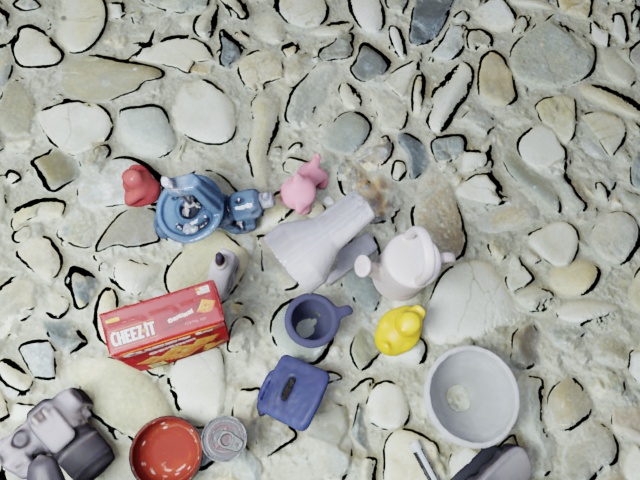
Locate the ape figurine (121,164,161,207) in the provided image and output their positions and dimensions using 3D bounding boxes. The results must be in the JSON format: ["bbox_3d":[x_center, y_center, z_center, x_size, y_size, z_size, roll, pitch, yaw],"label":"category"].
[{"bbox_3d":[-0.325,-0.100,1.017,0.076,0.092,0.078,24,71,1],"label":"ape figurine"}]

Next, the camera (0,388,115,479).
[{"bbox_3d":[-0.395,0.317,0.874,0.143,0.101,0.137,-43,82,-17],"label":"camera"}]

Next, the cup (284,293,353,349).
[{"bbox_3d":[-0.005,0.140,0.982,0.118,0.095,0.091,-15,75,-11],"label":"cup"}]

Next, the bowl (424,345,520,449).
[{"bbox_3d":[0.250,0.269,0.984,0.167,0.074,0.167,2,73,-6],"label":"bowl"}]

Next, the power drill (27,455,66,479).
[{"bbox_3d":[-0.343,0.411,0.794,0.076,0.208,0.229,-14,75,-11],"label":"power drill"}]

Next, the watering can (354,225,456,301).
[{"bbox_3d":[0.148,0.041,0.979,0.173,0.194,0.101,-28,78,-14],"label":"watering can"}]

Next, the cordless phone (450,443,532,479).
[{"bbox_3d":[0.291,0.389,0.894,0.148,0.185,0.094,-41,81,-16],"label":"cordless phone"}]

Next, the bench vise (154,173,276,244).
[{"bbox_3d":[-0.185,-0.074,0.960,0.208,0.219,0.121,-26,77,-14],"label":"bench vise"}]

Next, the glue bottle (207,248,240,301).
[{"bbox_3d":[-0.162,0.048,0.949,0.037,0.173,0.078,22,71,0],"label":"glue bottle"}]

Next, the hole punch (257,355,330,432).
[{"bbox_3d":[-0.046,0.253,0.943,0.101,0.091,0.109,26,71,1],"label":"hole punch"}]

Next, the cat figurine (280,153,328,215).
[{"bbox_3d":[-0.030,-0.101,1.041,0.067,0.117,0.128,28,72,2],"label":"cat figurine"}]

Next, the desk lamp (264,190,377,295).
[{"bbox_3d":[0.009,0.003,0.963,0.203,0.213,0.118,-36,80,-16],"label":"desk lamp"}]

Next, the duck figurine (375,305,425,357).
[{"bbox_3d":[0.145,0.154,1.001,0.077,0.086,0.105,44,73,7],"label":"duck figurine"}]
